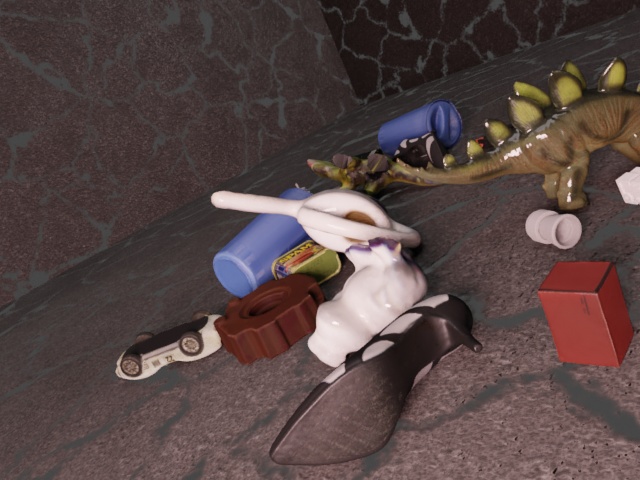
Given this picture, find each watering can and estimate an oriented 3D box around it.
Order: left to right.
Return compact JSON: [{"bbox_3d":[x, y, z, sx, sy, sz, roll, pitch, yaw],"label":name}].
[{"bbox_3d":[0.003,-0.045,0.901,0.348,0.103,0.225,14,8,3],"label":"watering can"}]

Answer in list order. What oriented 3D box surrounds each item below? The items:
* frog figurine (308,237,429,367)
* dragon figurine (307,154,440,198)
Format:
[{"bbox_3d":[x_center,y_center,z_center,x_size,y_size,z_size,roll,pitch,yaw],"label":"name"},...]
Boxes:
[{"bbox_3d":[0.062,0.088,0.648,0.137,0.121,0.161,1,66,49],"label":"frog figurine"},{"bbox_3d":[0.147,-0.172,1.280,0.410,0.120,0.246,5,19,21],"label":"dragon figurine"}]
